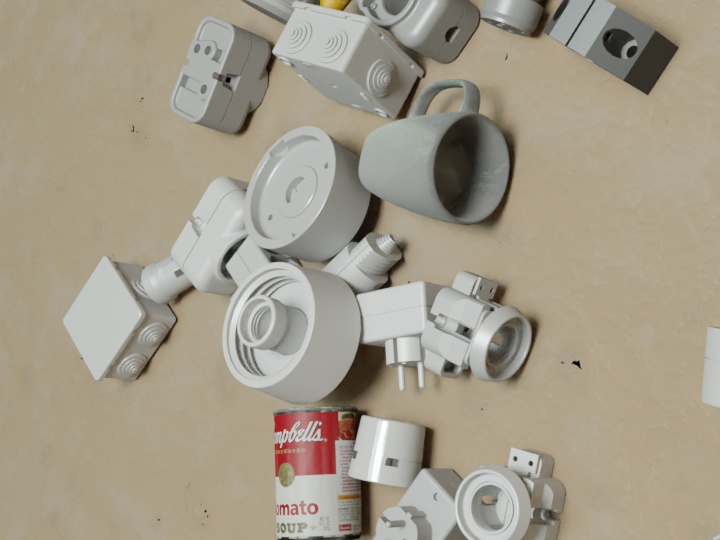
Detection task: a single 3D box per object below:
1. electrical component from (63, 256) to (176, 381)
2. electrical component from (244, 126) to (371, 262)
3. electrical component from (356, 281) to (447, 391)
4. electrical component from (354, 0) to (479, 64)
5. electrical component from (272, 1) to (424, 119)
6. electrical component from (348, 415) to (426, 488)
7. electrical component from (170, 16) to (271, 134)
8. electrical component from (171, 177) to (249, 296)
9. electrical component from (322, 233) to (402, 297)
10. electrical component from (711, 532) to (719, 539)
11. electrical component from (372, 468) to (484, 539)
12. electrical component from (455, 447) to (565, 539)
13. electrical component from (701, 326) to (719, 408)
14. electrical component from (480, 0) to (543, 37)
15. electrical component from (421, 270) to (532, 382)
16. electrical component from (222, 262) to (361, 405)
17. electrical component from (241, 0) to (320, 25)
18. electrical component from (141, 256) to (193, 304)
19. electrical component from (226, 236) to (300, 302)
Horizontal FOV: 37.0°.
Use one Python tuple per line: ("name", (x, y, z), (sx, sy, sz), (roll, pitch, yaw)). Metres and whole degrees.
("electrical component", (-0.234, 0.049, 1.048), (0.099, 0.048, 0.099), (-53, 54, 19))
("electrical component", (-0.039, -0.058, 0.895), (0.108, 0.060, 0.108), (-23, 55, 38))
("electrical component", (0.038, 0.054, 0.825), (0.066, 0.047, 0.076), (-13, 74, 37))
("electrical component", (0.041, -0.214, 0.863), (0.095, 0.059, 0.053), (48, 112, 35))
("electrical component", (-0.011, -0.169, 0.874), (0.100, 0.100, 0.048), (24, 84, 40))
("electrical component", (0.022, 0.138, 0.819), (0.055, 0.055, 0.047), (4, 81, 40))
("electrical component", (-0.125, -0.178, 0.993), (0.054, 0.059, 0.095), (30, 101, 39))
("electrical component", (-0.118, -0.027, 0.964), (0.059, 0.054, 0.095), (46, 111, 35))
("electrical component", (0.000, 0.000, 0.868), (0.081, 0.043, 0.043), (-44, 57, 25))
("electrical component", (0.247, 0.152, 0.637), (0.079, 0.043, 0.077), (-38, 60, 29))
("electrical component", (0.037, 0.190, 0.781), (0.047, 0.076, 0.083), (44, 110, 36))
("electrical component", (0.102, 0.164, 0.745), (0.058, 0.057, 0.078), (11, 89, 40))
("electrical component", (0.237, 0.062, 0.656), (0.055, 0.055, 0.047), (10, 92, 40))
("electrical component", (0.119, -0.209, 0.807), (0.045, 0.045, 0.055), (27, 100, 39))
("electrical component", (0.087, 0.047, 0.780), (0.057, 0.058, 0.078), (26, 98, 42))
("electrical component", (-0.060, 0.046, 0.831), (0.108, 0.060, 0.108), (-16, 65, 37))
("electrical component", (-0.070, -0.249, 0.949), (0.080, 0.080, 0.051), (32, 97, 39))
("electrical component", (-0.177, 0.005, 1.017), (0.046, 0.040, 0.040), (-28, 65, 26))
("electrical component", (-0.087, 0.022, 0.933), (0.076, 0.047, 0.065), (-50, 55, 21))
